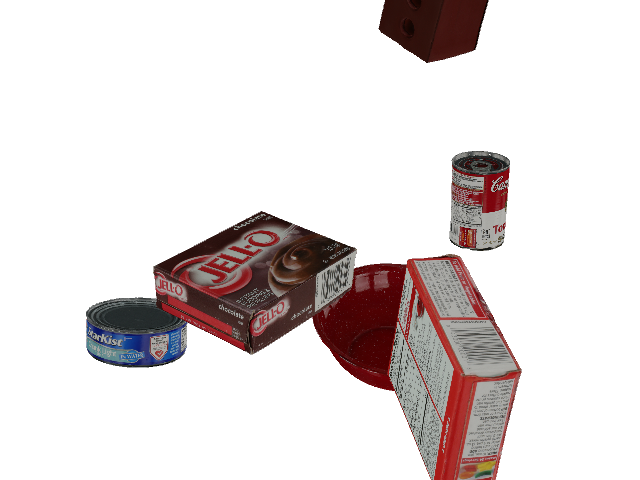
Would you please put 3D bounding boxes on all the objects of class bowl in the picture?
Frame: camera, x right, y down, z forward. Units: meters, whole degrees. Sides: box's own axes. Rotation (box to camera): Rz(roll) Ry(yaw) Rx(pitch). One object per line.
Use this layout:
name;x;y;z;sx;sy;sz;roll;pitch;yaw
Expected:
bowl;0.071;0.091;1.011;0.162;0.055;0.162;2;37;-2

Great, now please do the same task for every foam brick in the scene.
foam brick;0.081;-0.170;0.729;0.051;0.078;0.053;-24;51;-35

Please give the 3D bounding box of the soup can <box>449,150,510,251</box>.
soup can;0.187;-0.047;1.265;0.068;0.102;0.068;-1;25;0

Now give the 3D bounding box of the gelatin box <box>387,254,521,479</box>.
gelatin box;0.060;0.061;0.492;0.030;0.073;0.089;-2;34;-12

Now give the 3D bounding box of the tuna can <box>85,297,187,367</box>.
tuna can;-0.156;0.077;0.905;0.086;0.034;0.086;4;15;-1

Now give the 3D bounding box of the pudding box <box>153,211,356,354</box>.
pudding box;-0.044;0.026;0.731;0.090;0.039;0.113;23;33;32
